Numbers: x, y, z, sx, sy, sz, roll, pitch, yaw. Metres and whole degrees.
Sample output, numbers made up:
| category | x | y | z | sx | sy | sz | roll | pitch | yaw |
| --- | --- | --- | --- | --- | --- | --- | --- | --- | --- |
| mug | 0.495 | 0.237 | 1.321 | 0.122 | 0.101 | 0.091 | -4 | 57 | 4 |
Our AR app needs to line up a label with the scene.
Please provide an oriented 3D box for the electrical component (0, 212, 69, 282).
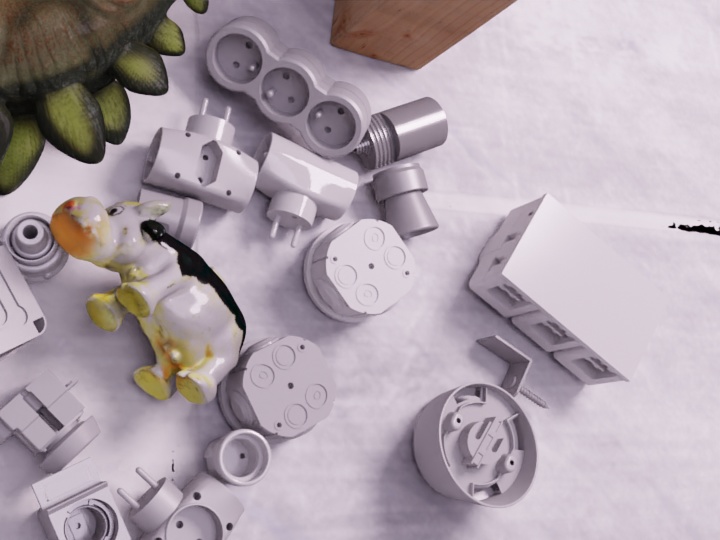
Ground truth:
| category | x | y | z | sx | sy | sz | roll | pitch | yaw |
| --- | --- | --- | --- | --- | --- | --- | --- | --- | --- |
| electrical component | -0.224 | -0.019 | 0.735 | 0.048 | 0.062 | 0.048 | 3 | 79 | -13 |

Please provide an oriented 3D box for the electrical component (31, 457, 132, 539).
| category | x | y | z | sx | sy | sz | roll | pitch | yaw |
| --- | --- | --- | --- | --- | --- | --- | --- | --- | --- |
| electrical component | -0.186 | 0.170 | 0.716 | 0.042 | 0.064 | 0.081 | -23 | 90 | -29 |

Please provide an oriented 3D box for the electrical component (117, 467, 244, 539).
| category | x | y | z | sx | sy | sz | roll | pitch | yaw |
| --- | --- | --- | --- | --- | --- | --- | --- | --- | --- |
| electrical component | -0.134 | 0.172 | 0.751 | 0.079 | 0.044 | 0.077 | 46 | 64 | -10 |

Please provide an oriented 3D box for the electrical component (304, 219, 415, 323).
| category | x | y | z | sx | sy | sz | roll | pitch | yaw |
| --- | --- | --- | --- | --- | --- | --- | --- | --- | --- |
| electrical component | 0.000 | 0.000 | 0.845 | 0.080 | 0.051 | 0.080 | 3 | 82 | -21 |

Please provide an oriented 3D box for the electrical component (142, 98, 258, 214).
| category | x | y | z | sx | sy | sz | roll | pitch | yaw |
| --- | --- | --- | --- | --- | --- | --- | --- | --- | --- |
| electrical component | -0.117 | -0.091 | 0.815 | 0.077 | 0.043 | 0.079 | 18 | 72 | -22 |

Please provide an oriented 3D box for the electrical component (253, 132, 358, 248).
| category | x | y | z | sx | sy | sz | roll | pitch | yaw |
| --- | --- | --- | --- | --- | --- | --- | --- | --- | --- |
| electrical component | -0.050 | -0.057 | 0.841 | 0.077 | 0.043 | 0.079 | 23 | 71 | -20 |

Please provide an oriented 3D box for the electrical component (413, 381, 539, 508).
| category | x | y | z | sx | sy | sz | roll | pitch | yaw |
| --- | --- | --- | --- | --- | --- | --- | --- | --- | --- |
| electrical component | 0.093 | 0.139 | 0.857 | 0.099 | 0.064 | 0.099 | 6 | 77 | -25 |

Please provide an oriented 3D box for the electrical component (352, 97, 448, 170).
| category | x | y | z | sx | sy | sz | roll | pitch | yaw |
| --- | --- | --- | --- | --- | --- | --- | --- | --- | --- |
| electrical component | 0.028 | -0.112 | 0.890 | 0.081 | 0.043 | 0.043 | -22 | 90 | -28 |

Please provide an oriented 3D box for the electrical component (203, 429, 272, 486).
| category | x | y | z | sx | sy | sz | roll | pitch | yaw |
| --- | --- | --- | --- | --- | --- | --- | --- | --- | --- |
| electrical component | -0.090 | 0.136 | 0.779 | 0.040 | 0.046 | 0.040 | 6 | 77 | -25 |

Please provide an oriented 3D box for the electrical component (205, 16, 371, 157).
| category | x | y | z | sx | sy | sz | roll | pitch | yaw |
| --- | --- | --- | --- | --- | --- | --- | --- | --- | --- |
| electrical component | -0.052 | -0.150 | 0.853 | 0.138 | 0.052 | 0.073 | 35 | 24 | -6 |

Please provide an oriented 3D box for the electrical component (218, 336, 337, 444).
| category | x | y | z | sx | sy | sz | roll | pitch | yaw |
| --- | --- | --- | --- | --- | --- | --- | --- | --- | --- |
| electrical component | -0.061 | 0.088 | 0.800 | 0.080 | 0.051 | 0.080 | 6 | 77 | -25 |

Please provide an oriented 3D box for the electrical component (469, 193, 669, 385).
| category | x | y | z | sx | sy | sz | roll | pitch | yaw |
| --- | --- | --- | --- | --- | --- | --- | --- | --- | --- |
| electrical component | 0.178 | 0.020 | 0.925 | 0.150 | 0.062 | 0.089 | 39 | 66 | -14 |

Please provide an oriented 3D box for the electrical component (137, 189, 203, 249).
| category | x | y | z | sx | sy | sz | roll | pitch | yaw |
| --- | --- | --- | --- | --- | --- | --- | --- | --- | --- |
| electrical component | -0.144 | -0.038 | 0.794 | 0.046 | 0.040 | 0.040 | 15 | 73 | -17 |

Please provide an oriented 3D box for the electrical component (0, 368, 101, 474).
| category | x | y | z | sx | sy | sz | roll | pitch | yaw |
| --- | --- | --- | --- | --- | --- | --- | --- | --- | --- |
| electrical component | -0.210 | 0.104 | 0.728 | 0.055 | 0.048 | 0.066 | 46 | 64 | -2 |

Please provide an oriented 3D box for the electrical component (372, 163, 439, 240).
| category | x | y | z | sx | sy | sz | roll | pitch | yaw |
| --- | --- | --- | --- | --- | --- | --- | --- | --- | --- |
| electrical component | 0.036 | -0.055 | 0.882 | 0.045 | 0.045 | 0.055 | -12 | 85 | -28 |

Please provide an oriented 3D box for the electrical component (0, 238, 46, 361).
| category | x | y | z | sx | sy | sz | roll | pitch | yaw |
| --- | --- | --- | --- | --- | --- | --- | --- | --- | --- |
| electrical component | -0.271 | 0.034 | 0.686 | 0.113 | 0.057 | 0.078 | -31 | 94 | -52 |
